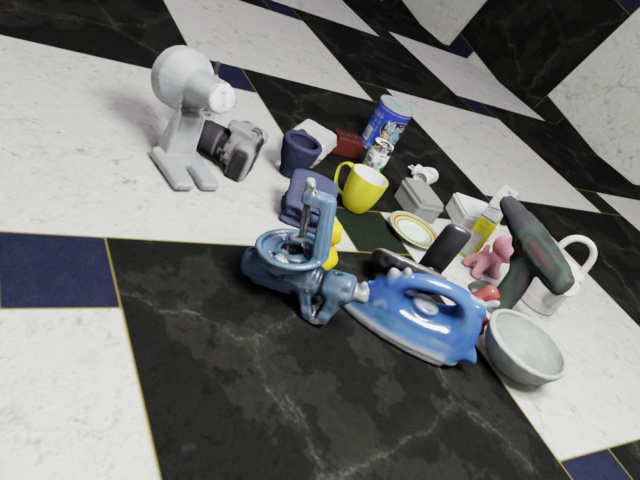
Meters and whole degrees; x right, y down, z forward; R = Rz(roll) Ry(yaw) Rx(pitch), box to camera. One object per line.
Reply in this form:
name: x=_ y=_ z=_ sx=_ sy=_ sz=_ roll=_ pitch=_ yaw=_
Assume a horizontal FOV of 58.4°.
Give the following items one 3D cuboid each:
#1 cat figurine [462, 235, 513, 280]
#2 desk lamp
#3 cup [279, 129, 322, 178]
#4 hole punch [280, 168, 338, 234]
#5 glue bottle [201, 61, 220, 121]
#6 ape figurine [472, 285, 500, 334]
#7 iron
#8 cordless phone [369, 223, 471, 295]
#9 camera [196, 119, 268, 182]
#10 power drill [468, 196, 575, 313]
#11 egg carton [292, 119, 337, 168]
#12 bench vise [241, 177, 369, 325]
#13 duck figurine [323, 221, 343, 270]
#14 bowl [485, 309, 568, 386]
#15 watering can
cat figurine: x=0.409 y=0.029 z=1.322 sx=0.128 sy=0.117 sz=0.067 roll=0 pitch=42 yaw=-38
desk lamp: x=-0.243 y=-0.236 z=1.091 sx=0.118 sy=0.213 sz=0.202 roll=-7 pitch=47 yaw=-44
cup: x=-0.054 y=-0.193 z=1.293 sx=0.092 sy=0.095 sz=0.117 roll=18 pitch=33 yaw=-16
hole punch: x=-0.019 y=-0.078 z=1.161 sx=0.109 sy=0.091 sz=0.101 roll=20 pitch=33 yaw=-14
glue bottle: x=-0.246 y=-0.304 z=1.224 sx=0.037 sy=0.173 sz=0.078 roll=40 pitch=34 yaw=18
ape figurine: x=0.321 y=0.128 z=1.137 sx=0.076 sy=0.092 sz=0.078 roll=39 pitch=33 yaw=16
iron: x=0.176 y=0.112 z=0.999 sx=0.258 sy=0.141 sz=0.118 roll=24 pitch=32 yaw=-8
cordless phone: x=0.189 y=0.024 z=1.091 sx=0.148 sy=0.185 sz=0.094 roll=23 pitch=32 yaw=-10
camera: x=-0.190 y=-0.213 z=1.209 sx=0.137 sy=0.100 sz=0.143 roll=26 pitch=32 yaw=-5
power drill: x=0.410 y=0.051 z=1.205 sx=0.076 sy=0.208 sz=0.229 roll=-4 pitch=44 yaw=-41
egg carton: x=-0.022 y=-0.239 z=1.406 sx=0.107 sy=0.069 sz=0.150 roll=31 pitch=32 yaw=3
bench vise: x=-0.004 y=0.014 z=0.921 sx=0.208 sy=0.219 sz=0.121 roll=21 pitch=33 yaw=-12
duck figurine: x=0.010 y=0.004 z=1.073 sx=0.077 sy=0.086 sz=0.105 roll=30 pitch=32 yaw=1
bowl: x=0.372 y=0.213 z=1.075 sx=0.168 sy=0.074 sz=0.167 roll=20 pitch=33 yaw=-14
watering can: x=0.545 y=0.076 z=1.289 sx=0.101 sy=0.194 sz=0.172 roll=16 pitch=34 yaw=-20
